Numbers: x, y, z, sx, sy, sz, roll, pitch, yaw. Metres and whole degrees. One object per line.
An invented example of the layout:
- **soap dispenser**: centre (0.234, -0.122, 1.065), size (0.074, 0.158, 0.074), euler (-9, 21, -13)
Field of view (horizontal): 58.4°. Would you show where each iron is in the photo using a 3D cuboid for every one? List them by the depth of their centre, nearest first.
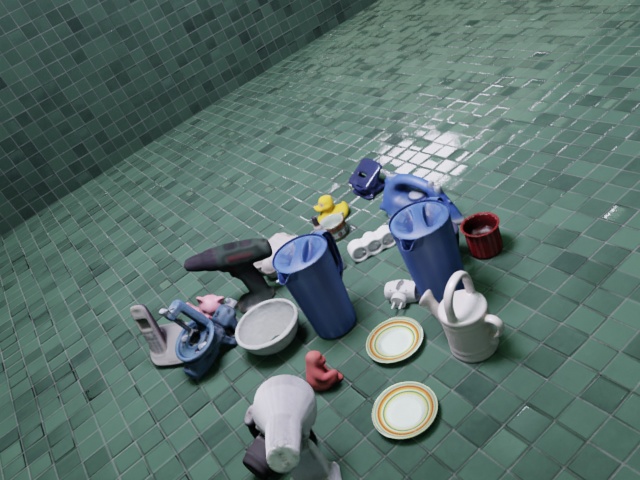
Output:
- **iron**: centre (0.274, -0.123, 1.571), size (0.257, 0.142, 0.119), euler (15, 51, 45)

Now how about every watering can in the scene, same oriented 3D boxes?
- **watering can**: centre (0.280, 0.146, 1.144), size (0.172, 0.194, 0.101), euler (-6, 38, 28)

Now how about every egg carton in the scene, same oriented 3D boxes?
- **egg carton**: centre (-0.122, 0.042, 1.673), size (0.107, 0.070, 0.150), euler (17, 52, 46)

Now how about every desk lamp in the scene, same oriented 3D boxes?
- **desk lamp**: centre (-0.039, 0.376, 1.019), size (0.118, 0.214, 0.203), euler (-23, 33, 4)

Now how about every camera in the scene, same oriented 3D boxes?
- **camera**: centre (-0.105, 0.393, 1.144), size (0.142, 0.101, 0.137), euler (10, 47, 42)

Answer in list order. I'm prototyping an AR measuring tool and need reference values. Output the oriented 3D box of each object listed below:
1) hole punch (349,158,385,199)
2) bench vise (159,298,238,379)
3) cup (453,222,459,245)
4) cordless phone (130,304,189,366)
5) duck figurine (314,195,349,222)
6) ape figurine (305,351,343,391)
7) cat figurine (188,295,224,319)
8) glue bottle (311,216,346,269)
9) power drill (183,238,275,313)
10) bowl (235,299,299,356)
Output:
- **hole punch**: centre (0.147, -0.194, 1.801), size (0.101, 0.091, 0.108), euler (-36, 34, -16)
- **bench vise**: centre (-0.302, 0.207, 1.426), size (0.121, 0.220, 0.207), euler (-4, 39, 30)
- **cup**: centre (0.292, 0.013, 1.412), size (0.117, 0.095, 0.092), euler (-2, 40, 32)
- **cordless phone**: centre (-0.401, 0.237, 1.484), size (0.147, 0.185, 0.094), euler (-13, 35, 19)
- **duck figurine**: centre (0.031, -0.100, 1.753), size (0.104, 0.086, 0.077), euler (-23, 33, 4)
- **ape figurine**: centre (-0.002, 0.278, 1.244), size (0.076, 0.092, 0.077), euler (-28, 33, -3)
- **cat figurine**: centre (-0.307, 0.188, 1.550), size (0.127, 0.118, 0.067), euler (-3, 40, 31)
- **glue bottle**: centre (0.014, 0.005, 1.537), size (0.037, 0.173, 0.077), euler (-36, 34, -15)
- **power drill**: centre (-0.220, 0.092, 1.541), size (0.229, 0.209, 0.075), euler (-24, 33, 2)
- **bowl**: centre (-0.120, 0.227, 1.410), size (0.167, 0.075, 0.167), euler (-18, 34, 13)
